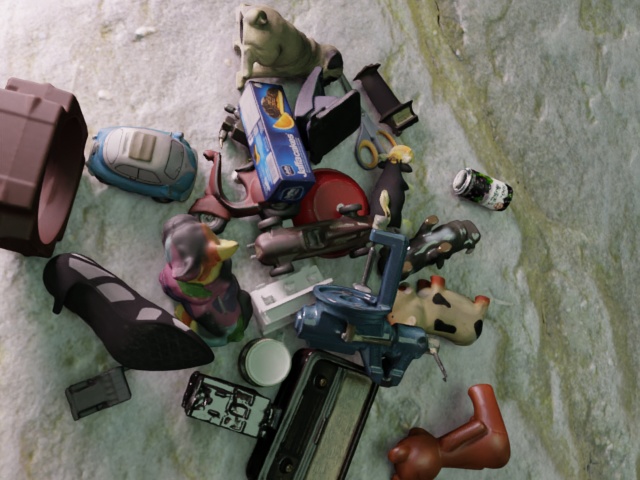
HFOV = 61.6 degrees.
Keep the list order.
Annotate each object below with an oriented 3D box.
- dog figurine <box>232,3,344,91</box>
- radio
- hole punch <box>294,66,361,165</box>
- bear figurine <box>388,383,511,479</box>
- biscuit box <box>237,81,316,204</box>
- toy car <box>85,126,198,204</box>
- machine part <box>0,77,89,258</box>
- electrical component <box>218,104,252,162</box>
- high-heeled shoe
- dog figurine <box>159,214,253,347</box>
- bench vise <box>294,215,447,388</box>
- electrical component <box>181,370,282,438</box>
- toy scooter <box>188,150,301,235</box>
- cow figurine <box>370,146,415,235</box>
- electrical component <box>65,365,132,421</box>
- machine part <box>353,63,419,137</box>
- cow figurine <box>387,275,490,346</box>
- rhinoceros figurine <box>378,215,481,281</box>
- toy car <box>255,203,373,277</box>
[{"bbox_3d":[-0.040,-0.317,0.880,0.191,0.172,0.121,-4,92,-14],"label":"dog figurine"},{"bbox_3d":[-0.011,0.286,0.823,0.131,0.073,0.229,29,70,-14],"label":"radio"},{"bbox_3d":[-0.002,-0.209,0.896,0.116,0.142,0.092,-43,74,-13],"label":"hole punch"},{"bbox_3d":[0.205,0.332,0.889,0.196,0.132,0.120,-12,122,7],"label":"bear figurine"},{"bbox_3d":[-0.070,-0.152,0.829,0.063,0.059,0.203,-1,58,-32],"label":"biscuit box"},{"bbox_3d":[-0.258,-0.124,0.796,0.161,0.103,0.109,15,74,-19],"label":"toy car"},{"bbox_3d":[-0.374,-0.087,0.691,0.087,0.201,0.201,14,76,-14],"label":"machine part"},{"bbox_3d":[-0.121,-0.173,0.889,0.102,0.045,0.078,24,44,-17],"label":"electrical component"},{"bbox_3d":[-0.266,0.098,0.754,0.248,0.145,0.086,28,105,-23],"label":"high-heeled shoe"},{"bbox_3d":[-0.153,0.061,0.738,0.108,0.219,0.191,-29,90,-19],"label":"dog figurine"},{"bbox_3d":[0.085,0.087,0.784,0.224,0.129,0.240,13,97,4],"label":"bench vise"},{"bbox_3d":[-0.126,0.236,0.769,0.134,0.115,0.058,23,77,-15],"label":"electrical component"},{"bbox_3d":[-0.123,-0.086,0.853,0.184,0.075,0.135,-12,83,-14],"label":"toy scooter"},{"bbox_3d":[0.122,-0.093,0.922,0.068,0.098,0.167,4,78,21],"label":"cow figurine"},{"bbox_3d":[-0.283,0.200,0.742,0.119,0.075,0.047,-18,86,-25],"label":"electrical component"},{"bbox_3d":[0.123,-0.260,0.991,0.084,0.039,0.139,-40,94,-29],"label":"machine part"},{"bbox_3d":[0.191,0.129,0.926,0.195,0.085,0.127,22,67,-16],"label":"cow figurine"},{"bbox_3d":[0.193,0.018,0.934,0.190,0.112,0.073,-25,61,-10],"label":"rhinoceros figurine"},{"bbox_3d":[-0.002,-0.003,0.837,0.202,0.053,0.089,-11,84,-18],"label":"toy car"}]
